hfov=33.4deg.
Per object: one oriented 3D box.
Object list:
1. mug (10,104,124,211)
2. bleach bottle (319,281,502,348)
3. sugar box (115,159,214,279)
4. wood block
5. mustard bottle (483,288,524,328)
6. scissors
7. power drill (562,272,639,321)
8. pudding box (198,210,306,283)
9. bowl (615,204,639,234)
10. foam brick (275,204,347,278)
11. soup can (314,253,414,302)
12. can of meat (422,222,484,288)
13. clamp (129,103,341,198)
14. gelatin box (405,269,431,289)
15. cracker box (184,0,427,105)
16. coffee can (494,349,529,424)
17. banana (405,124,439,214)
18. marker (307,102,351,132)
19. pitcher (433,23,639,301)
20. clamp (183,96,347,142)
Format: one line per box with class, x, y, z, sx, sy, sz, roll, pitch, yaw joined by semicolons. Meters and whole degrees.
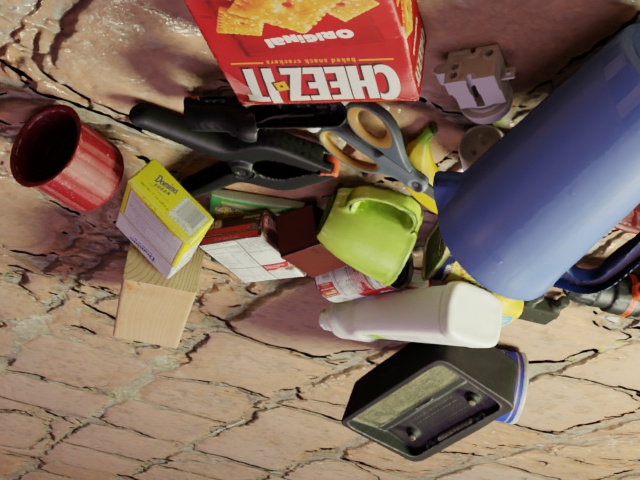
mug;-0.265;-0.085;1.107;0.117;0.093;0.081;28;174;36
bleach bottle;0.089;0.092;1.279;0.102;0.068;0.251;20;163;-41
sugar box;-0.175;-0.020;1.178;0.093;0.048;0.176;47;162;-1
wood block;-0.206;0.057;1.360;0.090;0.090;0.206;12;153;-8
mustard bottle;0.196;0.080;1.317;0.096;0.058;0.192;13;154;-11
scissors;0.093;-0.071;1.024;0.202;0.016;0.096;27;144;7
power drill;0.384;0.052;1.171;0.184;0.057;0.188;9;169;-17
pudding box;-0.076;0.009;1.248;0.090;0.039;0.113;-7;149;27
bowl;0.329;-0.062;0.995;0.162;0.055;0.162;7;154;3
foam brick;-0.008;0.001;1.212;0.053;0.051;0.078;-20;153;21
soup can;0.050;0.034;1.257;0.102;0.068;0.068;-16;145;41
can of meat;0.168;0.013;1.195;0.084;0.057;0.102;10;155;-7
clamp;-0.084;-0.088;1.088;0.210;0.036;0.164;2;154;22
gelatin box;0.091;0.059;1.340;0.089;0.030;0.073;8;154;0
cracker box;-0.014;-0.188;0.827;0.164;0.072;0.213;1;154;16
coffee can;0.211;0.196;1.498;0.140;0.103;0.103;10;154;-3
banana;0.135;-0.050;1.097;0.070;0.037;0.197;-9;149;35
marker;0.021;-0.132;0.987;0.020;0.020;0.121;20;151;-23
pitcher;0.226;-0.058;0.902;0.148;0.145;0.243;-1;147;-38
clamp;-0.075;-0.112;0.969;0.172;0.039;0.120;5;-170;38
